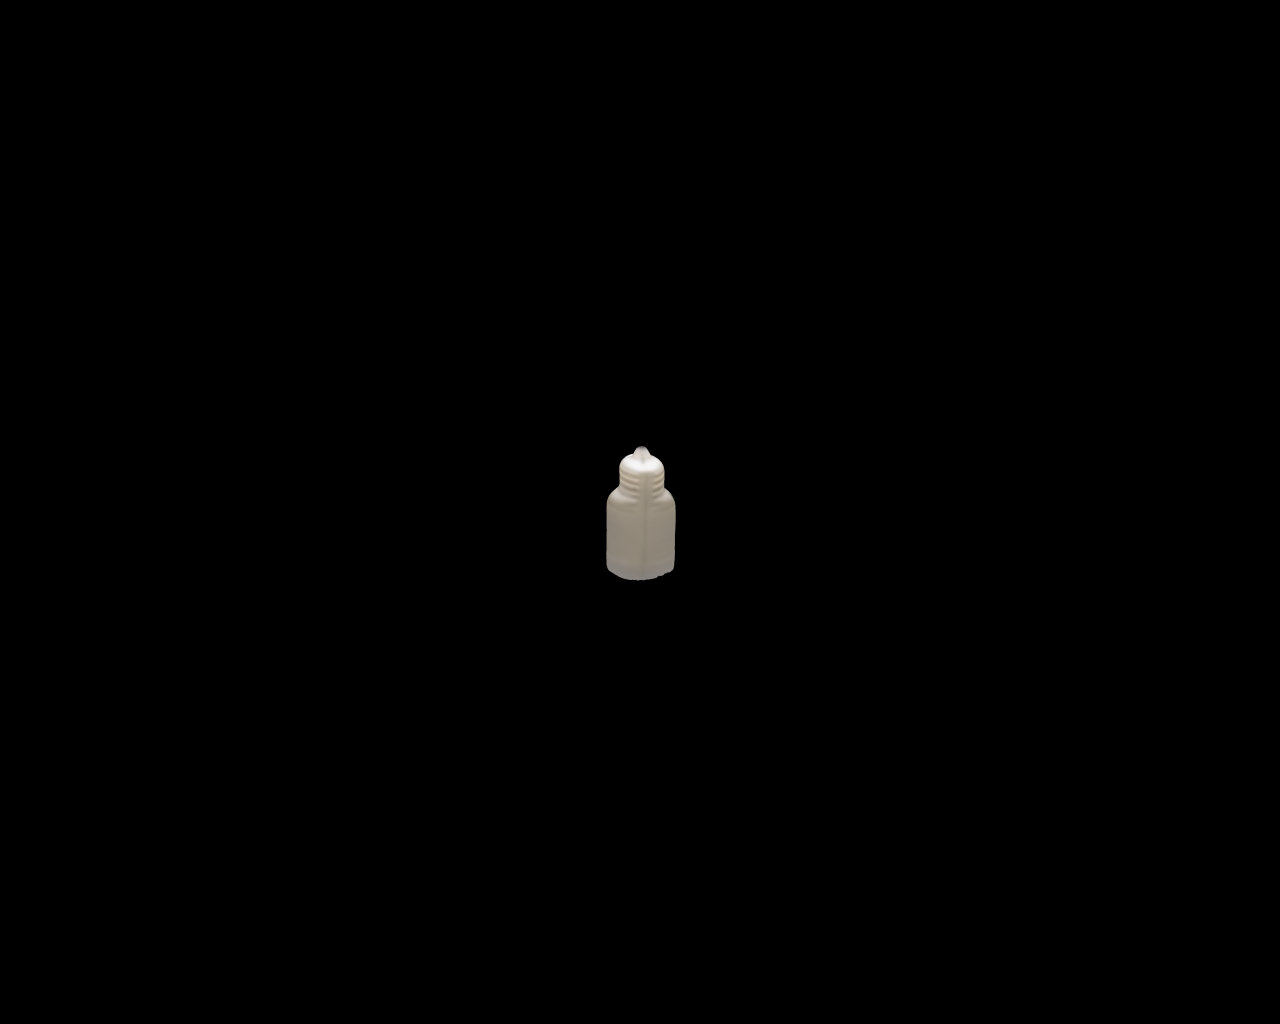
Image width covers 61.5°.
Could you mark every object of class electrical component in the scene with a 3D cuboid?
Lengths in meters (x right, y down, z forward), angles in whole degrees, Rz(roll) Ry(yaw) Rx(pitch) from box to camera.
[{"bbox_3d":[0.001,-0.003,0.650,0.043,0.080,0.043,0,19,0],"label":"electrical component"}]
